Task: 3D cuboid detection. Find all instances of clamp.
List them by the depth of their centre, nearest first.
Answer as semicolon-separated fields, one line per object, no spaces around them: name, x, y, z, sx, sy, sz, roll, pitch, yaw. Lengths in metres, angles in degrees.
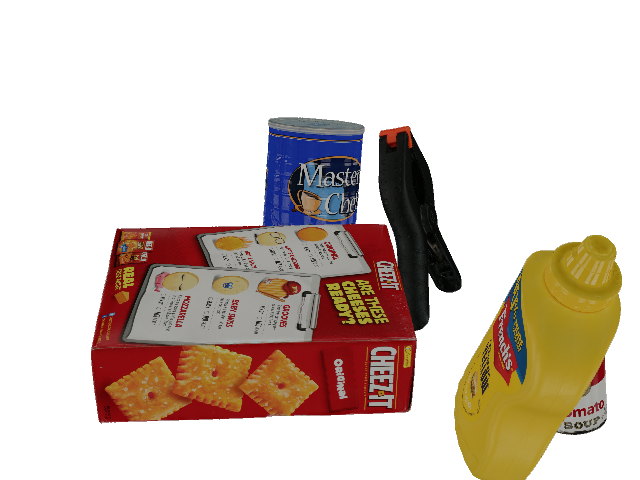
clamp;0.079;-0.009;0.920;0.039;0.171;0.120;-13;18;21

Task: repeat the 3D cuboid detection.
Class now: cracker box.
cracker box;-0.049;0.056;0.775;0.213;0.072;0.164;-1;29;-4

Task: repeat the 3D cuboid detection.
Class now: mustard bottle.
mustard bottle;0.132;0.063;0.637;0.058;0.096;0.192;12;-40;-3

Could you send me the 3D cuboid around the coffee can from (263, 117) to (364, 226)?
coffee can;-0.009;-0.057;1.145;0.103;0.140;0.103;4;11;-1

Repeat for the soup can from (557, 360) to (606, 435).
soup can;0.241;0.127;1.030;0.068;0.102;0.068;-7;21;2
